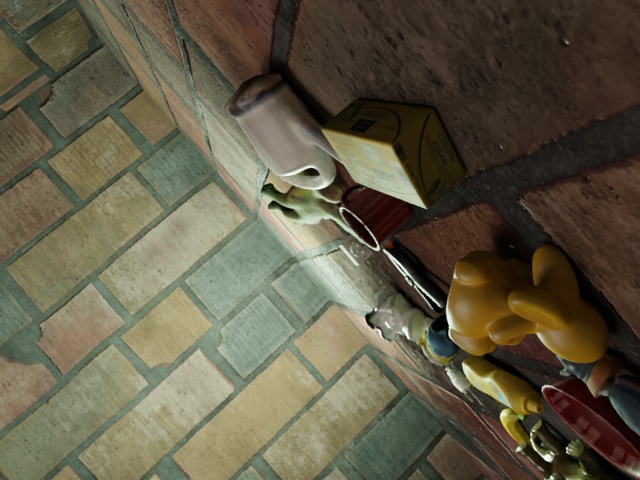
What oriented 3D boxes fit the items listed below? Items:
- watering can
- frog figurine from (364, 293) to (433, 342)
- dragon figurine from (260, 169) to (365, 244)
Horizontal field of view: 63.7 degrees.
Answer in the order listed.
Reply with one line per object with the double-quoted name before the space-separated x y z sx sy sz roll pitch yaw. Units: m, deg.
"watering can" -0.039 -0.177 0.851 0.221 0.105 0.348 53 159 -21
"frog figurine" 0.213 0.190 1.277 0.158 0.125 0.136 -15 113 39
"dragon figurine" 0.004 -0.058 1.160 0.245 0.123 0.403 37 169 20
